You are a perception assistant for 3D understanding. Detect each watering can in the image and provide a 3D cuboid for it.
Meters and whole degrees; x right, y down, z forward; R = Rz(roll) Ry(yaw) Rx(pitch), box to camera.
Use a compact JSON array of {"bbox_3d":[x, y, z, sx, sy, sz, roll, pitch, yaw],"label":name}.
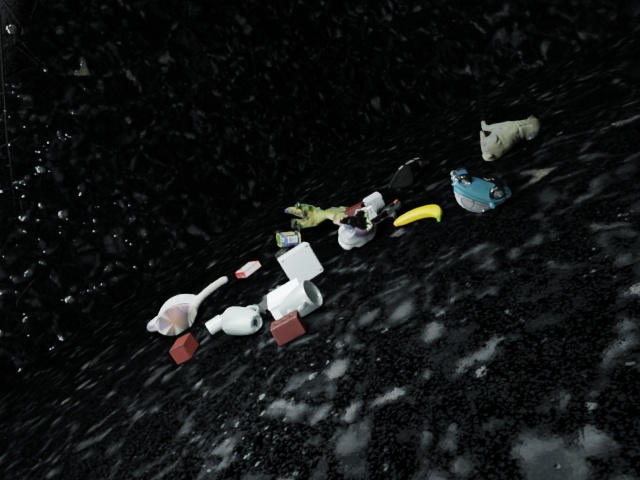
[{"bbox_3d":[-0.501,0.250,1.949,0.349,0.103,0.225,-32,14,-8],"label":"watering can"}]

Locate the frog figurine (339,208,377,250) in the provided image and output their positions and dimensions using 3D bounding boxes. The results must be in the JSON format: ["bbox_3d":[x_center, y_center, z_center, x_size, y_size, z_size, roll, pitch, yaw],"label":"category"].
[{"bbox_3d":[0.115,-0.018,1.707,0.140,0.123,0.156,-48,-16,-32],"label":"frog figurine"}]

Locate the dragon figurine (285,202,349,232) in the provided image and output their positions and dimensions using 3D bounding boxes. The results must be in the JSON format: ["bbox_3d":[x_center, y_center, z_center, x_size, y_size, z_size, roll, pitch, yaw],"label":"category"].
[{"bbox_3d":[0.007,-0.110,2.184,0.243,0.121,0.414,-3,13,-17],"label":"dragon figurine"}]
